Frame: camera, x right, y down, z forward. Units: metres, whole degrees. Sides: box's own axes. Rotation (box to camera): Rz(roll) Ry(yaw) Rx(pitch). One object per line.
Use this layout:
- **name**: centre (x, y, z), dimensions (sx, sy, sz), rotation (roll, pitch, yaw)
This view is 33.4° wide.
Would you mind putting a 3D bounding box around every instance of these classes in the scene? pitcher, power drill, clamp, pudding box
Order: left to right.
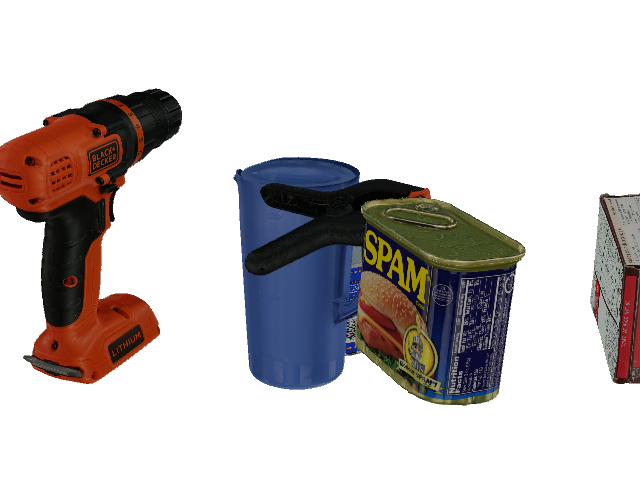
- **power drill**: centre (-0.156, -0.007, 0.766), dimensions (0.057, 0.188, 0.184), rotation (11, 25, 25)
- **pitcher**: centre (-0.017, 0.037, 1.166), dimensions (0.145, 0.243, 0.149), rotation (-3, 18, -12)
- **clamp**: centre (0.012, -0.015, 0.951), dimensions (0.172, 0.120, 0.039), rotation (-4, -46, 21)
- **pudding box**: centre (0.211, 0.030, 0.721), dimensions (0.039, 0.090, 0.113), rotation (0, 27, 4)

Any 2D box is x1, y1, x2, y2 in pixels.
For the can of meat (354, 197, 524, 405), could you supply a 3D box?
- **can of meat**: centre (0.060, 0.031, 0.580), dimensions (0.057, 0.084, 0.102), rotation (-5, 21, -25)

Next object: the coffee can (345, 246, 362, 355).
- **coffee can**: centre (0.027, 0.080, 1.523), dimensions (0.103, 0.140, 0.103), rotation (-1, 21, 0)
